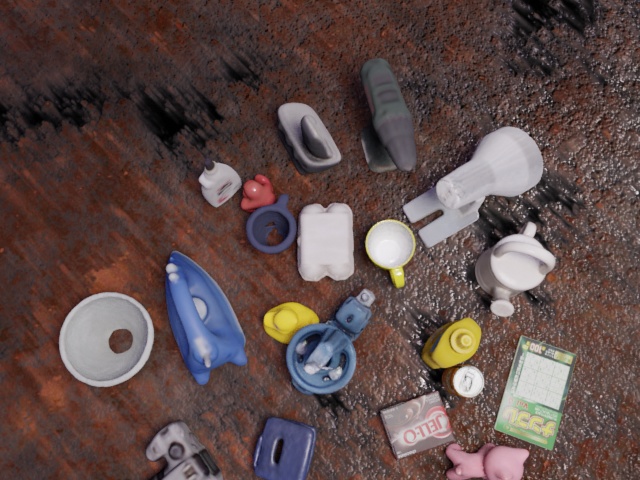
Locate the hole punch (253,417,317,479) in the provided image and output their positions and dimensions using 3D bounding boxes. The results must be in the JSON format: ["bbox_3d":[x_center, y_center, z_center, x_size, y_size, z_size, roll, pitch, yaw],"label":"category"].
[{"bbox_3d":[-0.062,0.367,0.988,0.101,0.091,0.109,12,78,4],"label":"hole punch"}]

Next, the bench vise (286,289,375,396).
[{"bbox_3d":[0.013,0.164,0.966,0.121,0.220,0.207,18,78,5],"label":"bench vise"}]

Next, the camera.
[{"bbox_3d":[-0.258,0.405,0.977,0.137,0.101,0.143,-38,79,-7],"label":"camera"}]

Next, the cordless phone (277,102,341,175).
[{"bbox_3d":[-0.025,-0.211,1.069,0.094,0.185,0.147,-31,79,-6],"label":"cordless phone"}]

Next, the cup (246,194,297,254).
[{"bbox_3d":[-0.083,-0.024,1.074,0.091,0.095,0.118,19,78,5],"label":"cup"}]

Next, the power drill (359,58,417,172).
[{"bbox_3d":[0.124,-0.203,1.053,0.075,0.208,0.229,-14,77,-2],"label":"power drill"}]

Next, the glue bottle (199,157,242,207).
[{"bbox_3d":[-0.191,-0.115,1.056,0.037,0.173,0.078,42,81,10],"label":"glue bottle"}]

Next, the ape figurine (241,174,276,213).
[{"bbox_3d":[-0.122,-0.089,1.090,0.078,0.092,0.076,-42,80,-8],"label":"ape figurine"}]

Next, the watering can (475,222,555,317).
[{"bbox_3d":[0.343,0.049,1.001,0.101,0.194,0.173,2,77,2],"label":"watering can"}]

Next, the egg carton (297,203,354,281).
[{"bbox_3d":[0.010,0.004,1.079,0.107,0.069,0.150,-2,77,0],"label":"egg carton"}]

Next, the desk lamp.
[{"bbox_3d":[0.269,-0.091,1.023,0.203,0.213,0.118,-31,78,-6],"label":"desk lamp"}]

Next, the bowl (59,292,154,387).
[{"bbox_3d":[-0.377,0.181,1.042,0.167,0.075,0.167,0,77,1],"label":"bowl"}]

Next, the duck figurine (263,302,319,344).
[{"bbox_3d":[-0.054,0.149,1.039,0.104,0.086,0.077,4,77,2],"label":"duck figurine"}]

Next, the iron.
[{"bbox_3d":[-0.229,0.122,1.019,0.118,0.141,0.258,-26,78,-5],"label":"iron"}]

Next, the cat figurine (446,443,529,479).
[{"bbox_3d":[0.284,0.382,0.966,0.128,0.118,0.067,-5,77,0],"label":"cat figurine"}]
